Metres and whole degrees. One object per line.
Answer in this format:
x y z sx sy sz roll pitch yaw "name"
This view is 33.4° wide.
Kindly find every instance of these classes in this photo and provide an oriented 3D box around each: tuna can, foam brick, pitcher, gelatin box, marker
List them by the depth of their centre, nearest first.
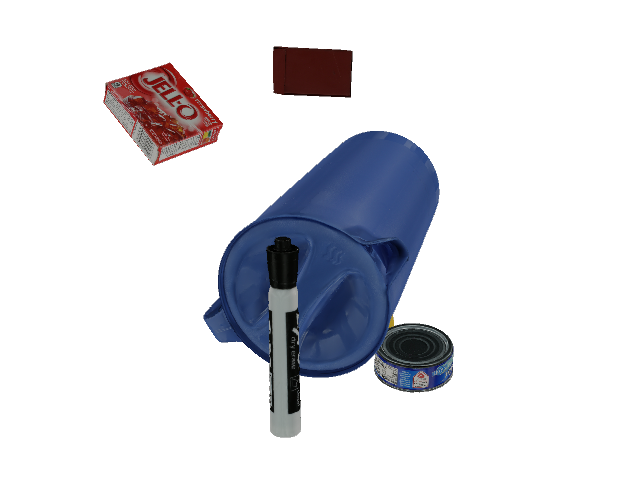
-0.021 0.057 0.622 0.020 0.121 0.020 0 17 0 "marker"
0.012 0.000 0.877 0.149 0.145 0.242 18 28 11 "pitcher"
-0.146 -0.119 0.985 0.073 0.089 0.030 -25 -25 -35 "gelatin box"
0.101 0.125 1.149 0.086 0.034 0.086 -1 29 0 "tuna can"
-0.009 -0.184 1.165 0.078 0.051 0.053 0 11 -16 "foam brick"

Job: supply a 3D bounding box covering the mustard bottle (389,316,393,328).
0.054 0.050 1.403 0.096 0.192 0.058 -4 25 -16 "mustard bottle"
